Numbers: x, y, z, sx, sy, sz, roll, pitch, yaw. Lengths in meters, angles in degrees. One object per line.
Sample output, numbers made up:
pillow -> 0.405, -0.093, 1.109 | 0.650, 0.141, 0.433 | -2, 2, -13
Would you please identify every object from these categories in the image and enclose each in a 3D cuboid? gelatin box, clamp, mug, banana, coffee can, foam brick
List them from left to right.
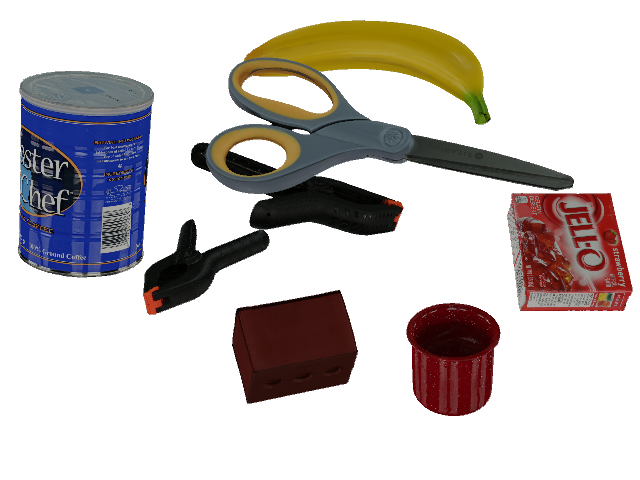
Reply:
coffee can -> -0.189, -0.055, 0.857 | 0.103, 0.140, 0.103 | 6, 22, -3
clamp -> -0.137, 0.028, 1.220 | 0.120, 0.039, 0.171 | -2, 33, 25
foam brick -> -0.019, 0.075, 0.754 | 0.078, 0.051, 0.053 | -10, -32, -15
clamp -> -0.007, -0.035, 1.006 | 0.209, 0.036, 0.165 | 13, 20, -25
banana -> 0.041, -0.139, 0.813 | 0.198, 0.069, 0.037 | 13, -39, 18
mug -> 0.141, 0.117, 1.092 | 0.093, 0.081, 0.117 | 19, 40, 31
gelatin box -> 0.174, 0.007, 0.752 | 0.073, 0.089, 0.030 | 0, -38, 0

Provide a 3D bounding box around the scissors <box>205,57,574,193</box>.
scissors -> 0.023, -0.041, 0.572 | 0.202, 0.096, 0.016 | 29, -22, 24
